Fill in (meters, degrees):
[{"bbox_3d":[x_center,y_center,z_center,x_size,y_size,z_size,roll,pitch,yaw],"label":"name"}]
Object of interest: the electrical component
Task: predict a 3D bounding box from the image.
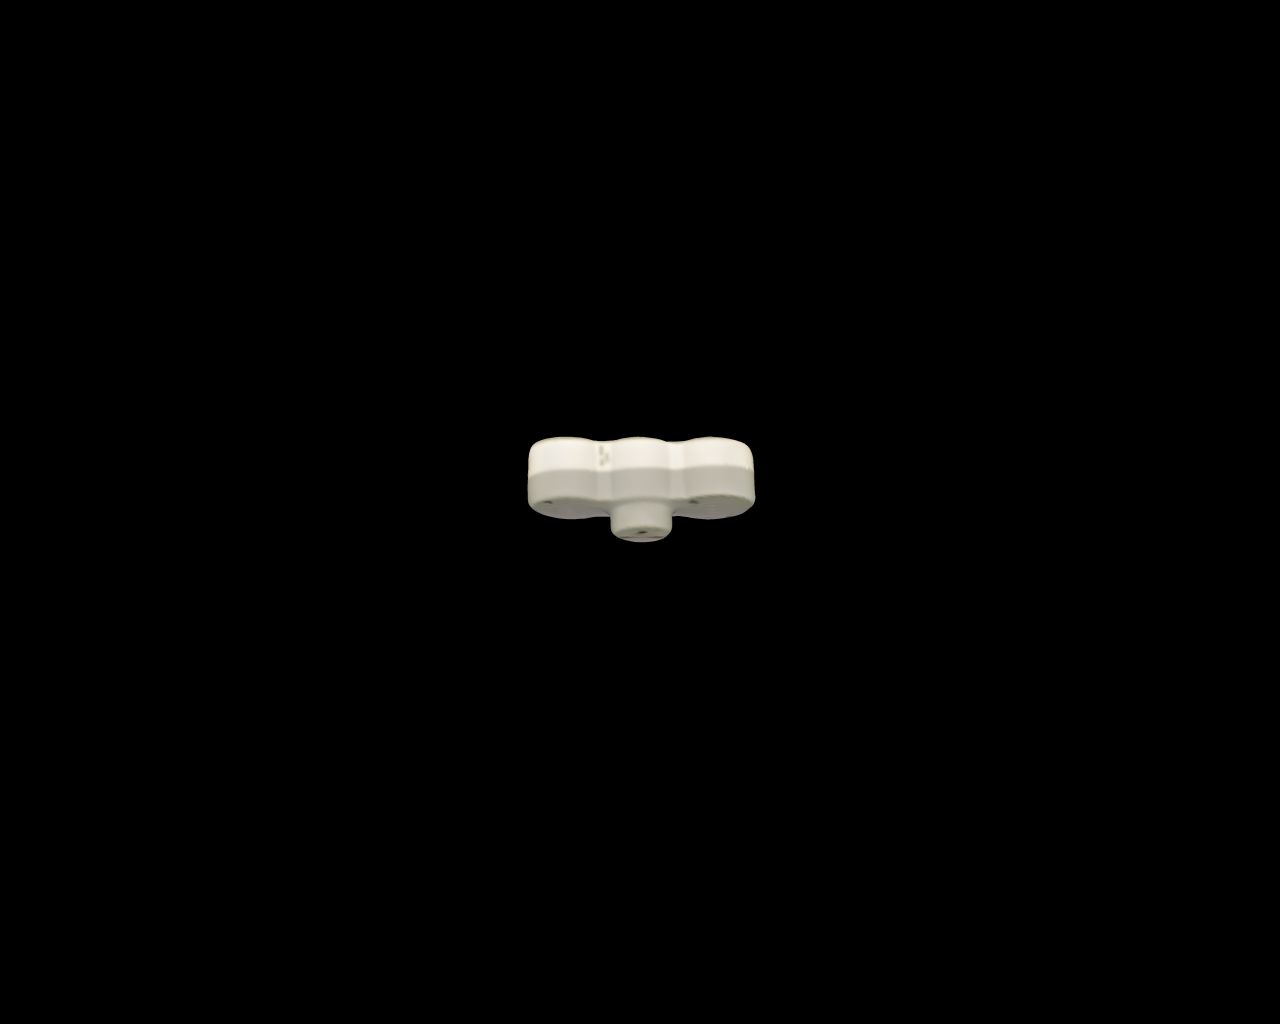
[{"bbox_3d":[0.001,-0.003,0.650,0.138,0.074,0.052,0,-17,0],"label":"electrical component"}]
